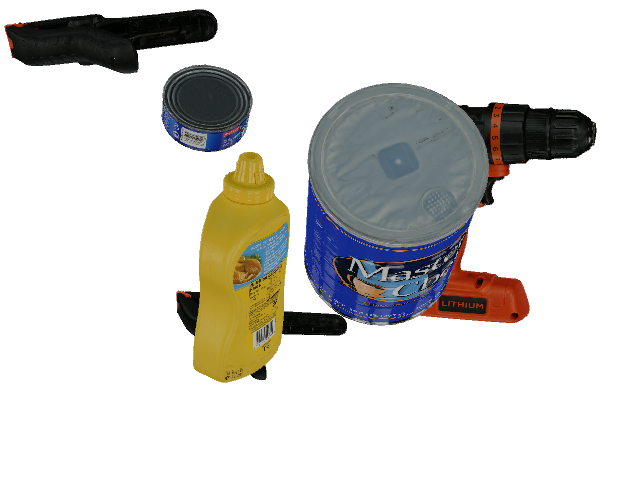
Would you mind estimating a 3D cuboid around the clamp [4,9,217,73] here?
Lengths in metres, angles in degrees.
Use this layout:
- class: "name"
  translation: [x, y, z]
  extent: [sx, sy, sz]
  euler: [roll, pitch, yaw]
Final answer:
- class: "clamp"
  translation: [-0.168, -0.159, 0.834]
  extent: [0.172, 0.039, 0.120]
  euler: [12, 23, 34]

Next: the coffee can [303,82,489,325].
- class: "coffee can"
  translation: [0.042, -0.018, 0.664]
  extent: [0.103, 0.103, 0.140]
  euler: [0, -23, -2]

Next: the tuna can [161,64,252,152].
- class: "tuna can"
  translation: [-0.110, -0.127, 1.029]
  extent: [0.086, 0.086, 0.034]
  euler: [0, -35, -12]

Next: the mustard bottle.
- class: "mustard bottle"
  translation: [-0.063, 0.017, 0.885]
  extent: [0.058, 0.192, 0.096]
  euler: [22, 32, 27]

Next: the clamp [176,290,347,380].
- class: "clamp"
  translation: [-0.096, 0.103, 1.257]
  extent: [0.210, 0.036, 0.164]
  euler: [14, 23, 27]

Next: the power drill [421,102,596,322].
- class: "power drill"
  translation: [0.143, -0.026, 0.924]
  extent: [0.185, 0.188, 0.057]
  euler: [3, 14, 22]
